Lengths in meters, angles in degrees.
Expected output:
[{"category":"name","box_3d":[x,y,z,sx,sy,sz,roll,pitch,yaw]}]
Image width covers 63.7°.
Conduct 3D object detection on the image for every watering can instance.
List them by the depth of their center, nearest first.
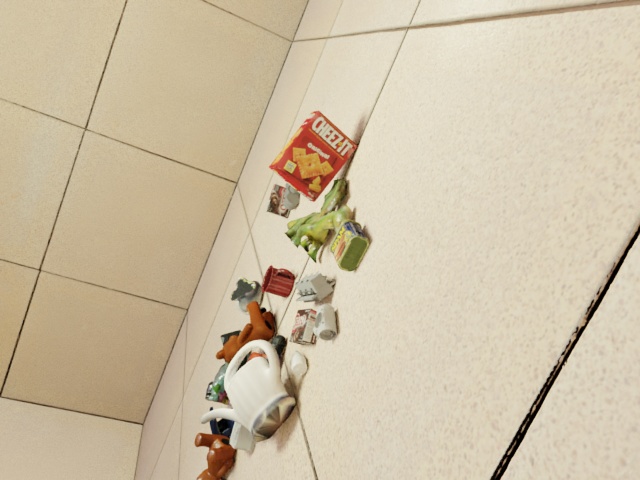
[{"category":"watering can","box_3d":[-0.190,0.429,1.352,0.228,0.104,0.343,46,113,34]}]

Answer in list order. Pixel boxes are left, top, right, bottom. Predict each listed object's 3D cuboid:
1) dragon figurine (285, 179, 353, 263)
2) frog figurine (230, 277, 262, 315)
[{"category":"dragon figurine","box_3d":[0.005,-0.076,1.515,0.242,0.121,0.416,-50,23,5]},{"category":"frog figurine","box_3d":[-0.270,0.230,1.967,0.155,0.123,0.141,77,-179,-45]}]
